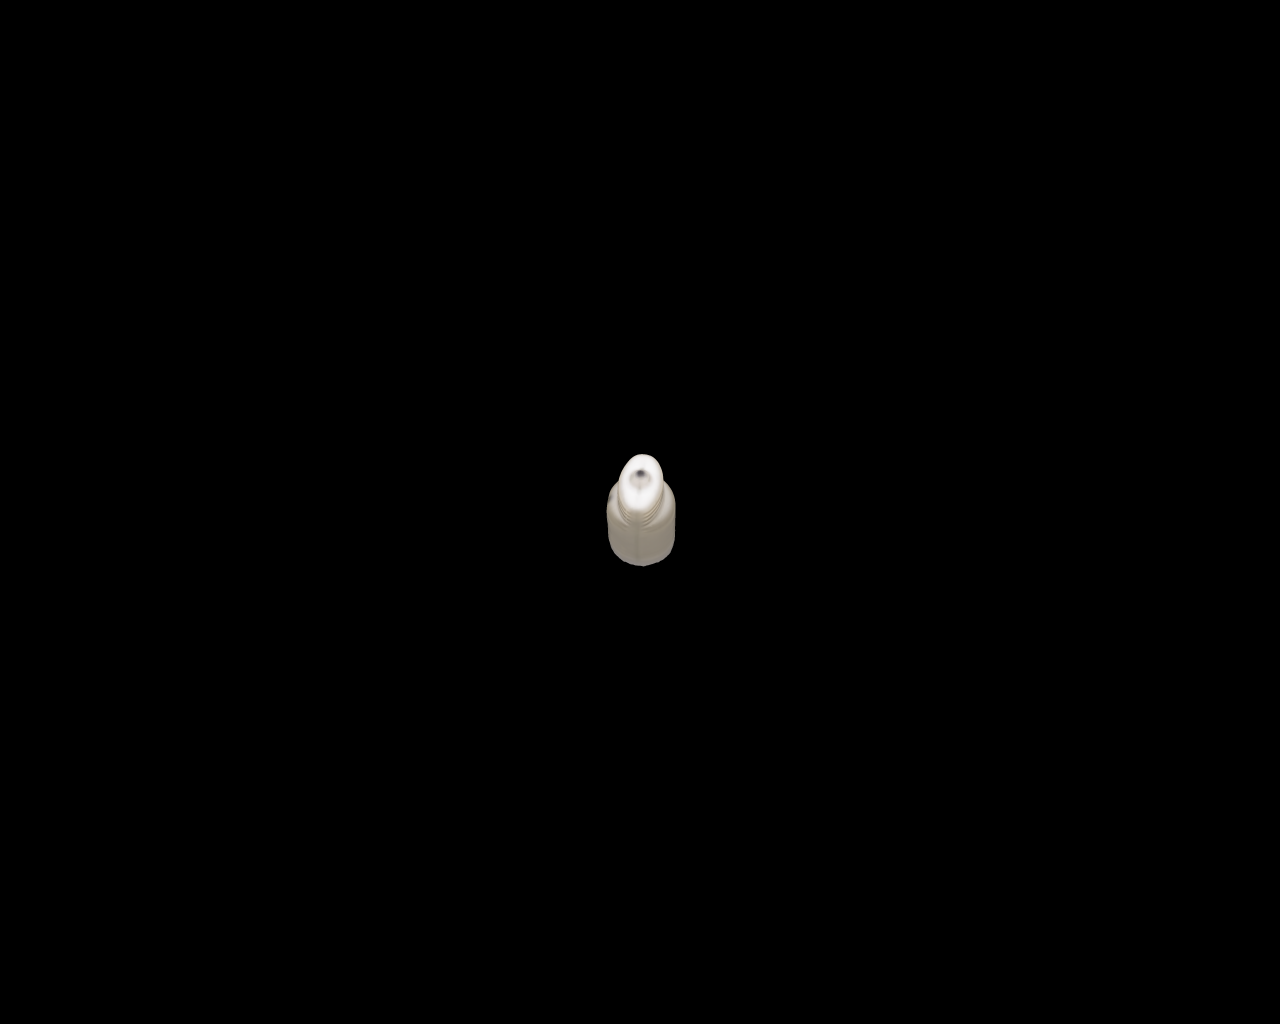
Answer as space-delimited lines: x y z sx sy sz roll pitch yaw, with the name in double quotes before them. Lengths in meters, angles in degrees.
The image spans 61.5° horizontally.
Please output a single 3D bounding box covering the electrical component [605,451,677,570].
"electrical component" 0.001 -0.003 0.650 0.043 0.043 0.080 0 -31 0
